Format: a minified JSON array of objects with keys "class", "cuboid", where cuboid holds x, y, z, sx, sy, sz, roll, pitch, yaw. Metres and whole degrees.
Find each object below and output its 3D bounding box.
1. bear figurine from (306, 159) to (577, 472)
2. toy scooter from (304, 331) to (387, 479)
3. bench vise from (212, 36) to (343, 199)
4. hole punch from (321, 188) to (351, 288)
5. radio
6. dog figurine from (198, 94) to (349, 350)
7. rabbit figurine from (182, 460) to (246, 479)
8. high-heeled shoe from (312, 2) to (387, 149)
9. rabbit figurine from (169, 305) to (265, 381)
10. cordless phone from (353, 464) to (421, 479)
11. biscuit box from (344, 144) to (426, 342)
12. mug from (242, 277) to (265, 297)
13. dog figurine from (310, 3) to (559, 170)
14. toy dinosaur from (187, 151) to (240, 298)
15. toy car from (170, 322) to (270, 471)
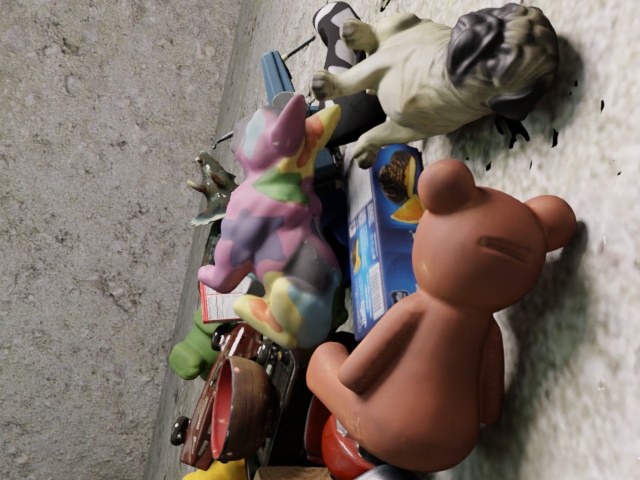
[{"class":"bear figurine","cuboid":[0.076,0.048,0.369,0.132,0.120,0.195,-146,69,-74]},{"class":"toy scooter","cuboid":[0.027,0.184,0.507,0.184,0.075,0.135,-119,43,-67]},{"class":"bench vise","cuboid":[-0.038,-0.156,0.689,0.223,0.129,0.240,38,-147,-62]},{"class":"hole punch","cuboid":[-0.001,-0.002,0.673,0.142,0.092,0.116,133,147,-64]},{"class":"radio","cuboid":[-0.036,0.215,0.672,0.131,0.073,0.229,-122,46,-63]},{"class":"dog figurine","cuboid":[-0.025,-0.027,0.531,0.192,0.108,0.219,34,112,26]},{"class":"rabbit figurine","cuboid":[-0.130,0.319,0.818,0.122,0.162,0.173,129,167,-78]},{"class":"high-heeled shoe","cuboid":[0.014,-0.199,0.649,0.145,0.086,0.249,-42,42,0]},{"class":"rabbit figurine","cuboid":[-0.129,0.198,0.858,0.121,0.170,0.159,-56,-19,-9]},{"class":"cordless phone","cuboid":[0.042,0.251,0.406,0.089,0.146,0.184,52,177,35]},{"class":"biscuit box","cuboid":[0.066,-0.001,0.507,0.059,0.063,0.203,126,148,-52]},{"class":"mug","cuboid":[-0.051,0.042,0.761,0.110,0.107,0.080,-118,42,-68]},{"class":"dog figurine","cuboid":[0.112,-0.150,0.447,0.191,0.121,0.172,-8,49,43]},{"class":"toy dinosaur","cuboid":[-0.174,0.044,0.994,0.192,0.131,0.404,-15,-68,-68]},{"class":"toy car","cuboid":[-0.133,0.206,0.736,0.053,0.089,0.202,84,-155,-61]}]
